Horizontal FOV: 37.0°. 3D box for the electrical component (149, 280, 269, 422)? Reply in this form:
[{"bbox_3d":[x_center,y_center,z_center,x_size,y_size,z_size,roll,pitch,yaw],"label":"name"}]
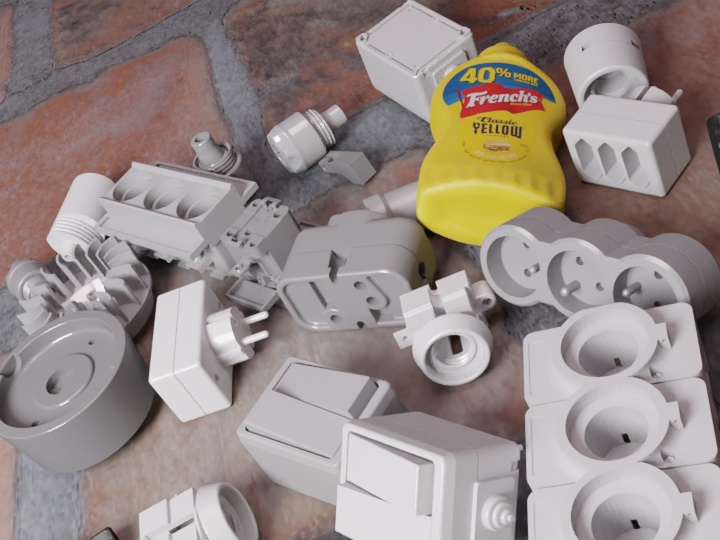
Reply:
[{"bbox_3d":[-0.096,0.048,0.729,0.076,0.047,0.083,-20,40,12],"label":"electrical component"}]

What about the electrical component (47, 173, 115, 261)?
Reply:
[{"bbox_3d":[-0.235,-0.039,0.909,0.043,0.043,0.081,-11,43,21],"label":"electrical component"}]

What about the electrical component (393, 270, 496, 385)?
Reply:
[{"bbox_3d":[0.054,0.037,0.653,0.066,0.048,0.055,-22,32,9],"label":"electrical component"}]

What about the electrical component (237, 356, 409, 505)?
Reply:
[{"bbox_3d":[-0.014,0.094,0.619,0.096,0.061,0.061,11,54,38],"label":"electrical component"}]

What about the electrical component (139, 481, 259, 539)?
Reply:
[{"bbox_3d":[-0.093,0.153,0.618,0.055,0.048,0.066,-31,39,11],"label":"electrical component"}]

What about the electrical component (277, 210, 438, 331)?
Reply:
[{"bbox_3d":[0.000,0.000,0.717,0.095,0.053,0.059,-5,45,27],"label":"electrical component"}]

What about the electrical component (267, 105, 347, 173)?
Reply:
[{"bbox_3d":[-0.040,-0.109,0.866,0.062,0.043,0.043,-36,40,-10],"label":"electrical component"}]

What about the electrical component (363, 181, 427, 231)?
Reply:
[{"bbox_3d":[0.031,-0.040,0.754,0.046,0.040,0.040,-24,39,-1],"label":"electrical component"}]

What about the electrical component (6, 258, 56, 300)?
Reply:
[{"bbox_3d":[-0.263,0.015,0.876,0.035,0.035,0.061,-42,43,-15],"label":"electrical component"}]

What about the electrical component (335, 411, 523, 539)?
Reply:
[{"bbox_3d":[0.035,0.112,0.539,0.061,0.061,0.096,-1,7,-38],"label":"electrical component"}]

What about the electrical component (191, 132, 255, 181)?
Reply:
[{"bbox_3d":[-0.114,-0.083,0.868,0.043,0.062,0.043,-17,41,15],"label":"electrical component"}]

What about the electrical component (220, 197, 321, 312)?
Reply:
[{"bbox_3d":[-0.062,-0.013,0.761,0.042,0.063,0.081,17,57,41],"label":"electrical component"}]

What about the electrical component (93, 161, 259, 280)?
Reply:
[{"bbox_3d":[-0.138,-0.039,0.835,0.121,0.063,0.078,15,57,41],"label":"electrical component"}]

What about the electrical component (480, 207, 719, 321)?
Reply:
[{"bbox_3d":[0.148,-0.005,0.637,0.138,0.052,0.074,16,31,40],"label":"electrical component"}]

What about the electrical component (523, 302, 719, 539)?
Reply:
[{"bbox_3d":[0.132,0.093,0.532,0.089,0.061,0.150,-13,42,19],"label":"electrical component"}]

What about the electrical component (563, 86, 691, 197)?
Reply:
[{"bbox_3d":[0.186,-0.095,0.711,0.066,0.047,0.076,18,58,42],"label":"electrical component"}]

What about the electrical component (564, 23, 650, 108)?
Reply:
[{"bbox_3d":[0.175,-0.137,0.758,0.055,0.055,0.047,-16,45,16],"label":"electrical component"}]

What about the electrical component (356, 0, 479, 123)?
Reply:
[{"bbox_3d":[0.054,-0.162,0.857,0.062,0.061,0.096,-39,48,-12],"label":"electrical component"}]

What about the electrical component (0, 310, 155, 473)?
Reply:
[{"bbox_3d":[-0.192,0.087,0.735,0.108,0.060,0.108,-17,41,15],"label":"electrical component"}]
